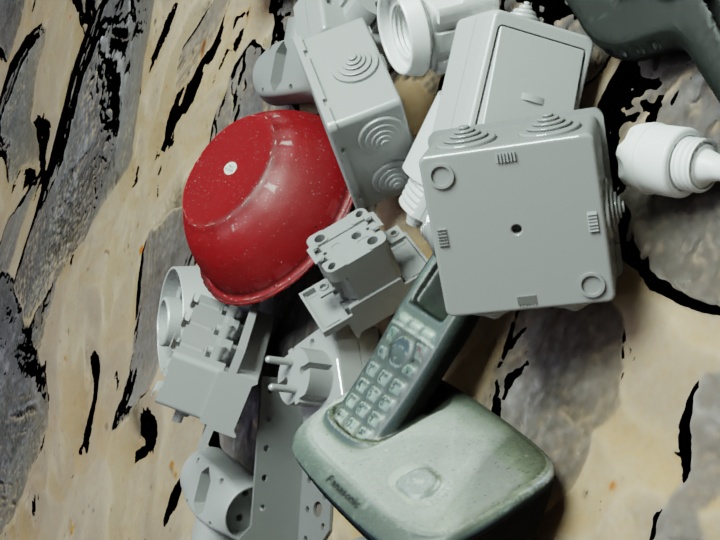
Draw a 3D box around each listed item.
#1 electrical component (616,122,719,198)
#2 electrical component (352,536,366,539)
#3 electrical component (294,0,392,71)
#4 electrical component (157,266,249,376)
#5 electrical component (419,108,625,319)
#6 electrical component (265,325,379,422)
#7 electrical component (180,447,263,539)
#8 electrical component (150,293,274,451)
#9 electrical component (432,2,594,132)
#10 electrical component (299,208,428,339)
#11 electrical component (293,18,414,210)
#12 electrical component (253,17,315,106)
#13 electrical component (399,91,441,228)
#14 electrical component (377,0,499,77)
[{"bbox_3d":[0.154,-0.051,0.509,0.061,0.035,0.035,19,96,52],"label":"electrical component"},{"bbox_3d":[0.016,0.178,0.632,0.062,0.043,0.043,-20,65,50],"label":"electrical component"},{"bbox_3d":[0.002,-0.173,0.717,0.077,0.066,0.047,-42,49,52],"label":"electrical component"},{"bbox_3d":[-0.129,0.043,0.874,0.099,0.064,0.099,-175,90,-67],"label":"electrical component"},{"bbox_3d":[0.080,-0.027,0.531,0.100,0.048,0.099,-6,108,17],"label":"electrical component"},{"bbox_3d":[-0.027,0.070,0.691,0.047,0.077,0.065,-37,52,43],"label":"electrical component"},{"bbox_3d":[-0.102,0.181,0.795,0.077,0.043,0.079,23,100,54],"label":"electrical component"},{"bbox_3d":[-0.103,0.063,0.765,0.121,0.063,0.078,-87,20,-72],"label":"electrical component"},{"bbox_3d":[0.084,-0.099,0.584,0.061,0.062,0.096,-159,81,-72],"label":"electrical component"},{"bbox_3d":[0.000,0.000,0.673,0.081,0.063,0.042,-31,43,-5],"label":"electrical component"},{"bbox_3d":[0.001,-0.099,0.687,0.048,0.099,0.099,-21,53,0],"label":"electrical component"},{"bbox_3d":[-0.039,-0.163,0.800,0.077,0.043,0.079,7,86,55],"label":"electrical component"},{"bbox_3d":[0.049,-0.062,0.650,0.043,0.043,0.081,51,122,48],"label":"electrical component"},{"bbox_3d":[0.046,-0.149,0.648,0.078,0.057,0.058,-123,22,-44],"label":"electrical component"}]
